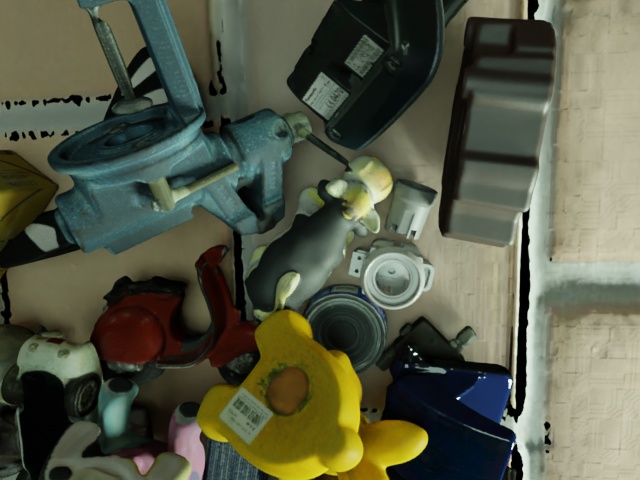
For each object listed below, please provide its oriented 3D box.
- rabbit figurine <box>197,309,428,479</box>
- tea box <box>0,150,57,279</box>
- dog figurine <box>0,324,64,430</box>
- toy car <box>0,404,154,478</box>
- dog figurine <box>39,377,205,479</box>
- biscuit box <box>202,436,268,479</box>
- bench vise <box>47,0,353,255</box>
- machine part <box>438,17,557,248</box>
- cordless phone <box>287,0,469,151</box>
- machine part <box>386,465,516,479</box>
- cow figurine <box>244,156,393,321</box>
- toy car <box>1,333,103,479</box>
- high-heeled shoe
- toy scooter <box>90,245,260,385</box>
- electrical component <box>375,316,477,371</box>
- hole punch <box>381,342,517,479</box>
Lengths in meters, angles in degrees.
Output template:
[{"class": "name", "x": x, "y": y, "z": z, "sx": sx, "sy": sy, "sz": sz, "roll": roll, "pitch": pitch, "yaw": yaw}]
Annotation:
[{"class": "rabbit figurine", "x": 0.008, "y": 0.156, "z": 0.463, "sx": 0.163, "sy": 0.173, "sz": 0.122, "roll": 21, "pitch": 66, "yaw": 26}, {"class": "tea box", "x": -0.348, "y": -0.002, "z": 0.522, "sx": 0.068, "sy": 0.098, "sz": 0.169, "roll": 37, "pitch": 103, "yaw": 1}, {"class": "dog figurine", "x": -0.349, "y": 0.117, "z": 0.480, "sx": 0.121, "sy": 0.190, "sz": 0.172, "roll": 24, "pitch": 67, "yaw": 26}, {"class": "toy car", "x": -0.279, "y": 0.206, "z": 0.572, "sx": 0.202, "sy": 0.053, "sz": 0.089, "roll": -4, "pitch": 96, "yaw": 9}, {"class": "dog figurine", "x": -0.167, "y": 0.250, "z": 0.482, "sx": 0.109, "sy": 0.191, "sz": 0.219, "roll": 11, "pitch": 116, "yaw": 4}, {"class": "biscuit box", "x": -0.088, "y": 0.256, "z": 0.552, "sx": 0.063, "sy": 0.059, "sz": 0.202, "roll": 10, "pitch": 100, "yaw": 4}, {"class": "bench vise", "x": -0.113, "y": -0.100, "z": 0.411, "sx": 0.224, "sy": 0.129, "sz": 0.240, "roll": -21, "pitch": 121, "yaw": -10}, {"class": "machine part", "x": 0.128, "y": -0.080, "z": 0.417, "sx": 0.056, "sy": 0.179, "sz": 0.179, "roll": 7, "pitch": 100, "yaw": 9}, {"class": "cordless phone", "x": 0.071, "y": -0.173, "z": 0.449, "sx": 0.088, "sy": 0.146, "sz": 0.184, "roll": 44, "pitch": 62, "yaw": -5}, {"class": "machine part", "x": 0.120, "y": 0.248, "z": 0.524, "sx": 0.139, "sy": 0.084, "sz": 0.039, "roll": -1, "pitch": 132, "yaw": 16}, {"class": "cow figurine", "x": -0.002, "y": -0.003, "z": 0.477, "sx": 0.068, "sy": 0.098, "sz": 0.167, "roll": 39, "pitch": 106, "yaw": -7}, {"class": "toy car", "x": -0.244, "y": 0.182, "z": 0.505, "sx": 0.074, "sy": 0.056, "sz": 0.201, "roll": 8, "pitch": 111, "yaw": 5}, {"class": "high-heeled shoe", "x": -0.223, "y": -0.073, "z": 0.507, "sx": 0.249, "sy": 0.086, "sz": 0.145, "roll": -22, "pitch": 93, "yaw": 6}, {"class": "toy scooter", "x": -0.136, "y": 0.071, "z": 0.520, "sx": 0.184, "sy": 0.075, "sz": 0.135, "roll": 0, "pitch": 101, "yaw": 4}, {"class": "electrical component", "x": 0.104, "y": 0.107, "z": 0.523, "sx": 0.094, "sy": 0.021, "sz": 0.063, "roll": -44, "pitch": 92, "yaw": 13}, {"class": "hole punch", "x": 0.113, "y": 0.174, "z": 0.486, "sx": 0.116, "sy": 0.092, "sz": 0.142, "roll": 7, "pitch": 123, "yaw": 6}]
